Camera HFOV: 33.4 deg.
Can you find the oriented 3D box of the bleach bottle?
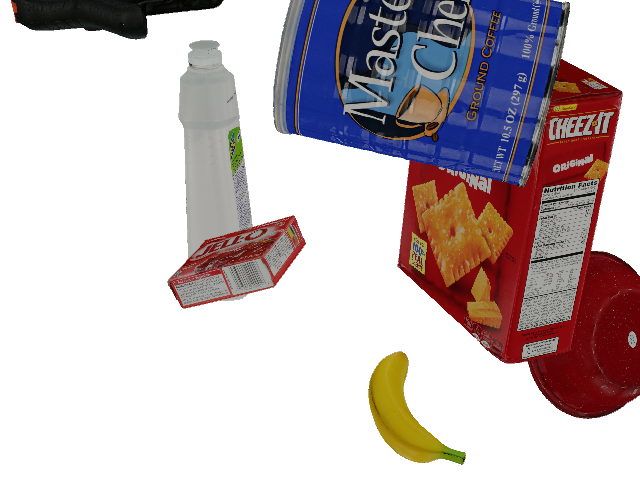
[{"bbox_3d":[-0.102,-0.071,1.037,0.068,0.251,0.102,0,27,3],"label":"bleach bottle"}]

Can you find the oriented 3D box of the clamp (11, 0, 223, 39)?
[{"bbox_3d":[-0.162,-0.184,0.825,0.172,0.039,0.120,14,24,33],"label":"clamp"}]

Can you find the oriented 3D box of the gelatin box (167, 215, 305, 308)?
[{"bbox_3d":[-0.065,0.016,0.835,0.089,0.030,0.073,-14,20,27],"label":"gelatin box"}]

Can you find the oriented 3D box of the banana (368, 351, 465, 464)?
[{"bbox_3d":[0.084,0.174,1.105,0.069,0.037,0.198,10,24,-20],"label":"banana"}]

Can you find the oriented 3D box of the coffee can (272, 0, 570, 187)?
[{"bbox_3d":[0.055,-0.094,0.586,0.140,0.103,0.102,13,2,7],"label":"coffee can"}]

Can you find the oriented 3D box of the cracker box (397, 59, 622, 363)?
[{"bbox_3d":[0.133,-0.038,0.814,0.072,0.214,0.164,-11,32,-24],"label":"cracker box"}]

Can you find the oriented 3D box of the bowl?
[{"bbox_3d":[0.273,0.091,1.002,0.161,0.162,0.055,0,0,-27],"label":"bowl"}]
